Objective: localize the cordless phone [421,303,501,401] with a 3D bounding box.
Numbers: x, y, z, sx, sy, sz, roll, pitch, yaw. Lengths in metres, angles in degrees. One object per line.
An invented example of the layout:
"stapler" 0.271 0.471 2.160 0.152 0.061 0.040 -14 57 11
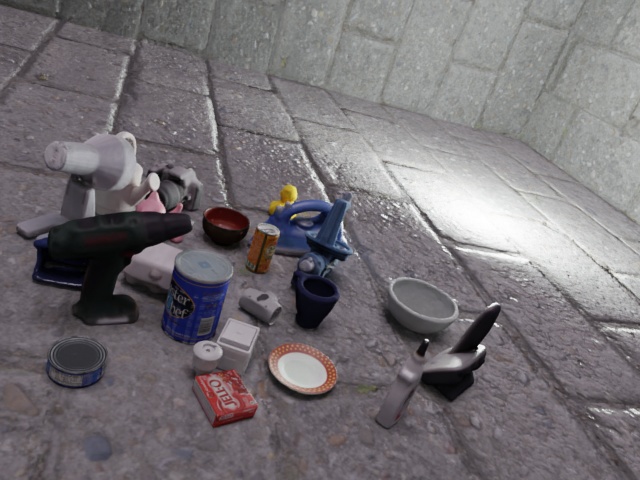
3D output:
"cordless phone" 0.280 0.206 1.119 0.094 0.185 0.148 33 29 25

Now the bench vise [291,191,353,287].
"bench vise" 0.023 0.008 1.284 0.121 0.220 0.207 17 26 -4

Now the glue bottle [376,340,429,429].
"glue bottle" 0.149 0.239 0.979 0.037 0.173 0.078 30 28 20

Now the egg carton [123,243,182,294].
"egg carton" -0.307 0.060 1.129 0.150 0.069 0.107 20 26 1

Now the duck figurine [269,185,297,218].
"duck figurine" -0.094 -0.109 1.582 0.077 0.086 0.105 25 27 12

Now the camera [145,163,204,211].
"camera" -0.379 -0.133 1.417 0.143 0.101 0.137 26 27 12

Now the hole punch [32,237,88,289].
"hole punch" -0.471 0.025 1.062 0.109 0.091 0.101 12 27 -15

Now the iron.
"iron" -0.046 -0.043 1.424 0.259 0.141 0.118 0 32 -34

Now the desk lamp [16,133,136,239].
"desk lamp" -0.489 -0.109 1.167 0.117 0.213 0.204 28 27 17

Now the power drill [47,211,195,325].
"power drill" -0.344 0.041 0.983 0.230 0.208 0.075 1 31 -33

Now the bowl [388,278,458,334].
"bowl" 0.221 0.160 1.292 0.167 0.075 0.167 16 26 -8

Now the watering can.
"watering can" -0.447 -0.150 1.297 0.173 0.194 0.101 14 27 -10

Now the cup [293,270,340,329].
"cup" -0.024 0.125 1.169 0.117 0.095 0.092 37 31 32

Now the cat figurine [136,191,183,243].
"cat figurine" -0.354 -0.051 1.257 0.067 0.118 0.128 35 30 29
